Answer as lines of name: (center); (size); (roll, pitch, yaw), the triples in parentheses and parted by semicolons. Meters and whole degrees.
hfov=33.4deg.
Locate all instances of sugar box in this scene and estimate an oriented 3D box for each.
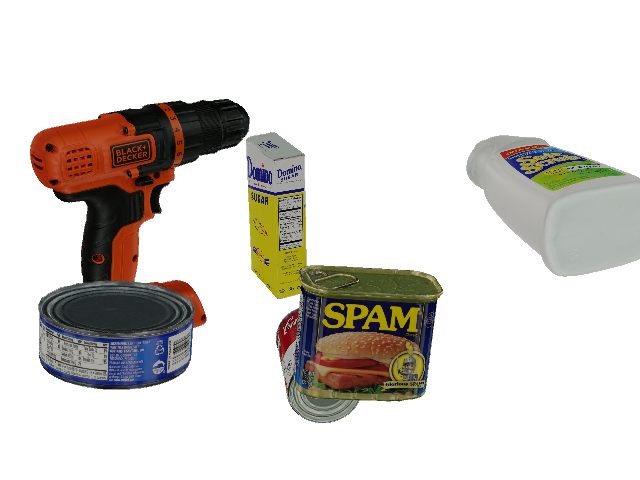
sugar box: (-0.052, -0.030, 1.259); (0.048, 0.176, 0.093); (-13, 26, -21)

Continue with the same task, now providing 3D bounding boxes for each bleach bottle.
bleach bottle: (0.182, -0.045, 0.906); (0.102, 0.068, 0.251); (-11, 20, -12)

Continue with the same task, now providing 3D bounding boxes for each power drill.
power drill: (-0.135, -0.016, 0.855); (0.184, 0.188, 0.057); (-15, 25, -33)

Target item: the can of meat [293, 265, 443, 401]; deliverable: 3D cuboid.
can of meat: (0.032, 0.068, 0.773); (0.102, 0.084, 0.057); (3, 16, -7)

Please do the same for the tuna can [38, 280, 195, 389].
tuna can: (-0.114, 0.052, 0.596); (0.086, 0.034, 0.086); (5, 16, -2)

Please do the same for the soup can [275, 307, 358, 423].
soup can: (-0.003, 0.112, 0.976); (0.068, 0.068, 0.102); (0, 24, -8)
